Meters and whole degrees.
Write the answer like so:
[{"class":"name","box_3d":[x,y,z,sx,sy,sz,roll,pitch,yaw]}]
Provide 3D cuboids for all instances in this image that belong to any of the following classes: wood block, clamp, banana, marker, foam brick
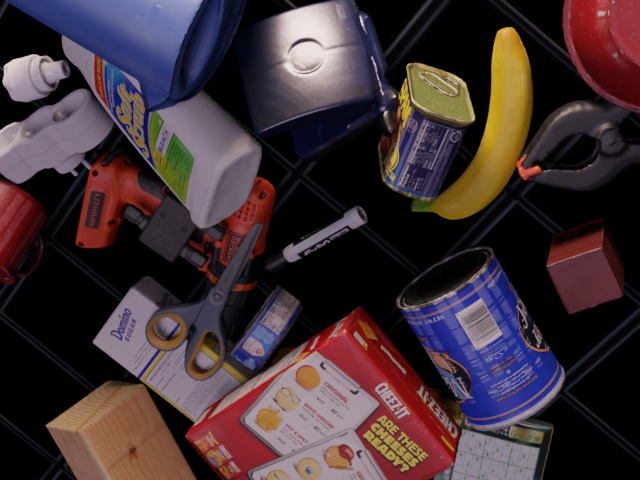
[{"class":"wood block","box_3d":[-0.198,0.266,1.170,0.090,0.090,0.206,-6,115,52]},{"class":"clamp","box_3d":[0.257,-0.083,0.913,0.172,0.039,0.120,-30,98,18]},{"class":"banana","box_3d":[0.148,-0.089,0.951,0.069,0.037,0.198,26,118,2]},{"class":"marker","box_3d":[-0.007,0.001,1.050,0.121,0.020,0.020,-29,102,26]},{"class":"foam brick","box_3d":[0.238,0.023,0.950,0.053,0.078,0.051,-21,104,24]}]

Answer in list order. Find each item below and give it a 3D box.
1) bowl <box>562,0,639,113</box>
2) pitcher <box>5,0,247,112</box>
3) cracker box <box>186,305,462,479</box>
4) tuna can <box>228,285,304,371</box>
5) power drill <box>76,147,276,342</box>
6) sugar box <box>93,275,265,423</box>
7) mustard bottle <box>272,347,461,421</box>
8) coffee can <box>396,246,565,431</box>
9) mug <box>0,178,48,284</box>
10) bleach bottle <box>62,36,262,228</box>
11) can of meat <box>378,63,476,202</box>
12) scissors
[{"class":"bowl","box_3d":[0.274,-0.178,0.842,0.162,0.055,0.162,2,99,13]},{"class":"pitcher","box_3d":[-0.184,-0.235,0.904,0.243,0.149,0.145,29,140,6]},{"class":"cracker box","box_3d":[0.003,0.187,1.032,0.214,0.072,0.164,-36,98,25]},{"class":"tuna can","box_3d":[-0.053,0.088,1.065,0.034,0.086,0.086,36,118,-2]},{"class":"power drill","box_3d":[-0.147,0.000,1.073,0.187,0.057,0.184,19,114,5]},{"class":"sugar box","box_3d":[-0.145,0.126,1.134,0.176,0.048,0.093,40,118,1]},{"class":"mustard bottle","box_3d":[0.047,0.164,1.082,0.192,0.058,0.096,4,112,16]},{"class":"coffee can","box_3d":[0.150,0.091,0.994,0.103,0.102,0.140,-26,103,25]},{"class":"mug","box_3d":[-0.328,-0.007,1.102,0.093,0.081,0.117,12,156,37]},{"class":"bleach bottle","box_3d":[-0.163,-0.131,0.991,0.251,0.068,0.103,45,143,17]},{"class":"can of meat","box_3d":[0.090,-0.094,0.931,0.057,0.102,0.084,16,121,-9]},{"class":"scissors","box_3d":[-0.118,0.053,1.048,0.096,0.016,0.202,18,121,7]}]
